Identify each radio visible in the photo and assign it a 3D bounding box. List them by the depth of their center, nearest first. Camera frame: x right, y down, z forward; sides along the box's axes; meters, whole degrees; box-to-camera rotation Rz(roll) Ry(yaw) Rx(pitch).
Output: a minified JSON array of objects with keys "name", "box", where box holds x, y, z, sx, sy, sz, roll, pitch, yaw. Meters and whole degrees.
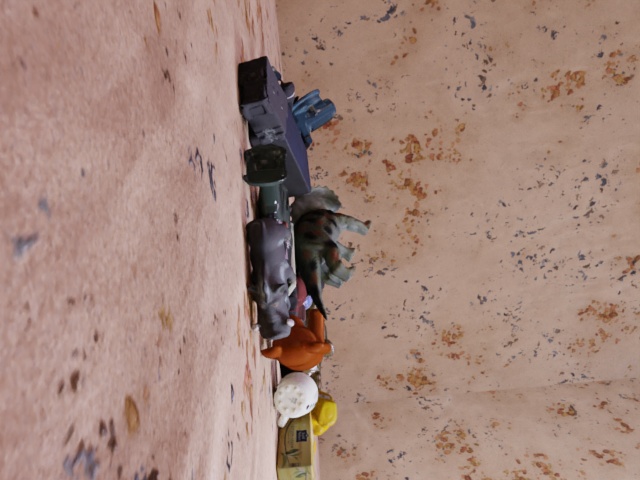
[{"name":"radio","box":[-0.082,-0.200,1.133,0.229,0.073,0.131,65,16,-60]}]

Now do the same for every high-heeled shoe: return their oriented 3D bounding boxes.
[{"name":"high-heeled shoe","box":[-0.094,-0.290,1.278,0.249,0.086,0.145,-144,-144,-72]}]

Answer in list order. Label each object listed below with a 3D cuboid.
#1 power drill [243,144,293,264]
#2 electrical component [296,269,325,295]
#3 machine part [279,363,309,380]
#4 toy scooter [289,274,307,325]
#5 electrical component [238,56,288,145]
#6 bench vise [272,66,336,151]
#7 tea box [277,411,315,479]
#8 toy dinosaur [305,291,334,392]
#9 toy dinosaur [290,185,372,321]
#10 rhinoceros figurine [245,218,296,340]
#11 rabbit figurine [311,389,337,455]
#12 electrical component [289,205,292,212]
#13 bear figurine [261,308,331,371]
[{"name":"power drill","box":[-0.084,-0.050,0.959,0.207,0.086,0.232,79,5,-48]},{"name":"electrical component","box":[-0.026,0.094,1.320,0.075,0.048,0.119,55,-23,21]},{"name":"machine part","box":[-0.062,0.281,1.150,0.039,0.084,0.139,36,30,-47]},{"name":"toy scooter","box":[-0.068,0.158,1.239,0.135,0.075,0.184,97,-8,-78]},{"name":"electrical component","box":[-0.101,-0.258,0.968,0.114,0.058,0.134,61,22,-60]},{"name":"bench vise","box":[-0.084,-0.357,1.462,0.240,0.224,0.129,55,-5,-2]},{"name":"tea box","box":[-0.046,0.431,1.072,0.170,0.068,0.098,-93,177,-73]},{"name":"toy dinosaur","box":[-0.025,0.271,1.486,0.199,0.105,0.470,-102,-157,-68]},{"name":"toy dinosaur","box":[-0.006,0.003,1.185,0.131,0.192,0.405,-63,180,29]},{"name":"rhinoceros figurine","box":[-0.076,0.060,0.848,0.112,0.073,0.190,122,-37,-87]},{"name":"rabbit figurine","box":[-0.040,0.428,1.229,0.162,0.122,0.173,141,-42,-79]},{"name":"electrical component","box":[-0.092,-0.063,1.126,0.094,0.063,0.021,-97,-179,-55]},{"name":"bear figurine","box":[-0.047,0.178,1.000,0.195,0.120,0.132,72,8,-67]}]
